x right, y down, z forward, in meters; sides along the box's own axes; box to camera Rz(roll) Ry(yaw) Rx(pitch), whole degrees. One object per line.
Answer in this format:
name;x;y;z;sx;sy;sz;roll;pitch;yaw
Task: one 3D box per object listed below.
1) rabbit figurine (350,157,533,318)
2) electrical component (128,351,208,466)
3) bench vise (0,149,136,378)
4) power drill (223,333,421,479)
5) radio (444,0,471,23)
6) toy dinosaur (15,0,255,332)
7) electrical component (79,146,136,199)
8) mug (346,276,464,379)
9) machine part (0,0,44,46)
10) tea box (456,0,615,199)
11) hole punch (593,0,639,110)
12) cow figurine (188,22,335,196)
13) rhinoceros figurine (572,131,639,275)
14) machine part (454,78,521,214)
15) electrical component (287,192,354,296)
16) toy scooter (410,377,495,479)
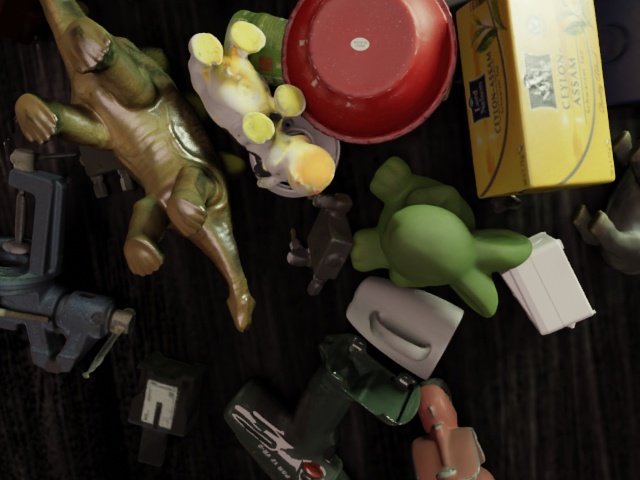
rabbit figurine;0.101;0.009;0.496;0.159;0.170;0.121;29;102;5
electrical component;-0.181;0.200;0.633;0.075;0.048;0.119;10;100;8
bench vise;-0.309;0.024;0.592;0.224;0.129;0.240;16;108;9
power drill;0.018;0.210;0.573;0.232;0.086;0.207;39;127;7
radio;0.107;-0.322;0.498;0.131;0.073;0.229;-21;93;13
toy dinosaur;-0.178;-0.124;0.508;0.105;0.198;0.471;-29;93;13
electrical component;-0.243;-0.098;0.613;0.063;0.021;0.094;-11;97;11
mug;0.078;0.086;0.549;0.107;0.109;0.080;28;111;17
machine part;-0.390;-0.280;0.518;0.201;0.201;0.087;26;98;5
tea box;0.183;-0.125;0.459;0.098;0.068;0.169;-8;90;-23
hole punch;0.266;-0.174;0.487;0.116;0.092;0.142;-4;101;14
cow figurine;-0.057;-0.105;0.496;0.068;0.098;0.167;-35;93;-23
rhinoceros figurine;0.327;-0.055;0.499;0.112;0.073;0.190;33;102;4
machine part;0.168;-0.094;0.525;0.039;0.084;0.138;-13;87;36
electrical component;-0.001;-0.002;0.560;0.045;0.078;0.102;14;132;-17
toy scooter;0.137;0.242;0.544;0.075;0.135;0.183;-19;96;10
